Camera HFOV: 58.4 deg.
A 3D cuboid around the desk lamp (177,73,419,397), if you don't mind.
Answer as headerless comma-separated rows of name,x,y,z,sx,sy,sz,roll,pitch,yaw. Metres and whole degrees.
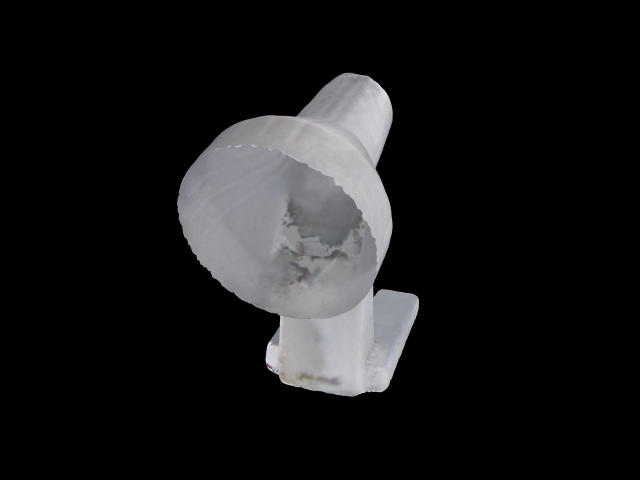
desk lamp,0.004,0.001,0.400,0.117,0.214,0.203,8,26,18
